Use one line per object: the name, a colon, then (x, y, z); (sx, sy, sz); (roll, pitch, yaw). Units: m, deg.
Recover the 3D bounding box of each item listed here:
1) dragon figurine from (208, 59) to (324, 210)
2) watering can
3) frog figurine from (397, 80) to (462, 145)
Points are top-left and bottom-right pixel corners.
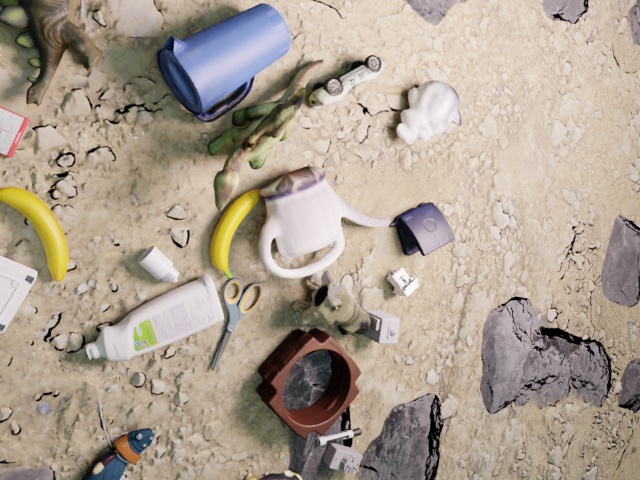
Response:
dragon figurine: (-0.082, -0.228, 0.984); (0.121, 0.243, 0.414); (41, 78, -22)
watering can: (0.003, -0.057, 1.125); (0.351, 0.104, 0.222); (-27, 107, -31)
frog figurine: (0.250, -0.306, 1.230); (0.160, 0.120, 0.139); (-23, 74, -16)
